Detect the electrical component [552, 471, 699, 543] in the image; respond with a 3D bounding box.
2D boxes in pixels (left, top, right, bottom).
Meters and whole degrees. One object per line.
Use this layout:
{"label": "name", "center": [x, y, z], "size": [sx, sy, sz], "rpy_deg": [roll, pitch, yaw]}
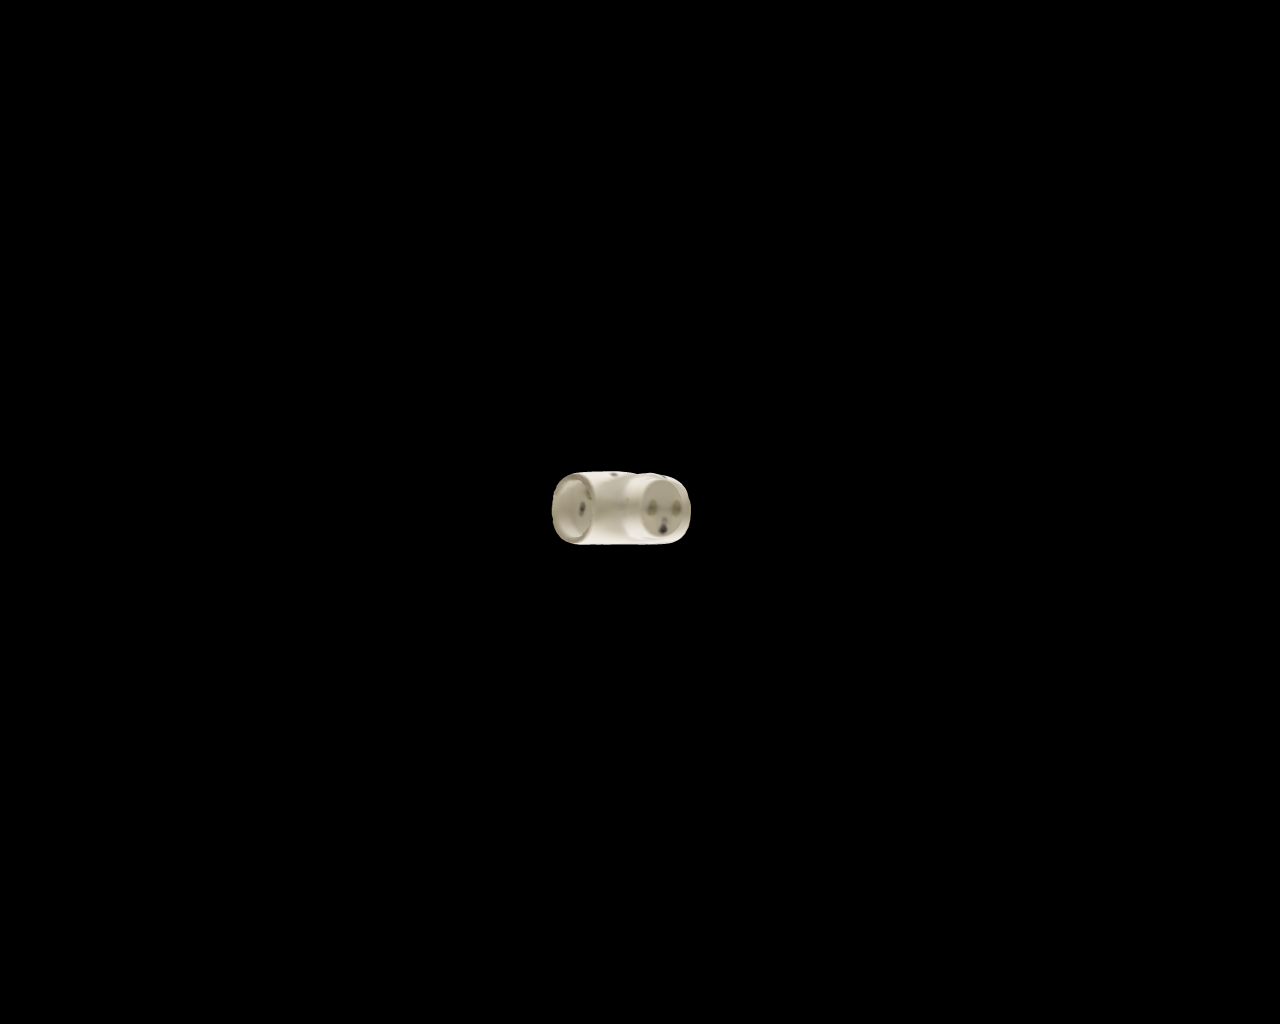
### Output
{"label": "electrical component", "center": [0.001, -0.003, 0.650], "size": [0.077, 0.043, 0.079], "rpy_deg": [2, -2, -40]}
